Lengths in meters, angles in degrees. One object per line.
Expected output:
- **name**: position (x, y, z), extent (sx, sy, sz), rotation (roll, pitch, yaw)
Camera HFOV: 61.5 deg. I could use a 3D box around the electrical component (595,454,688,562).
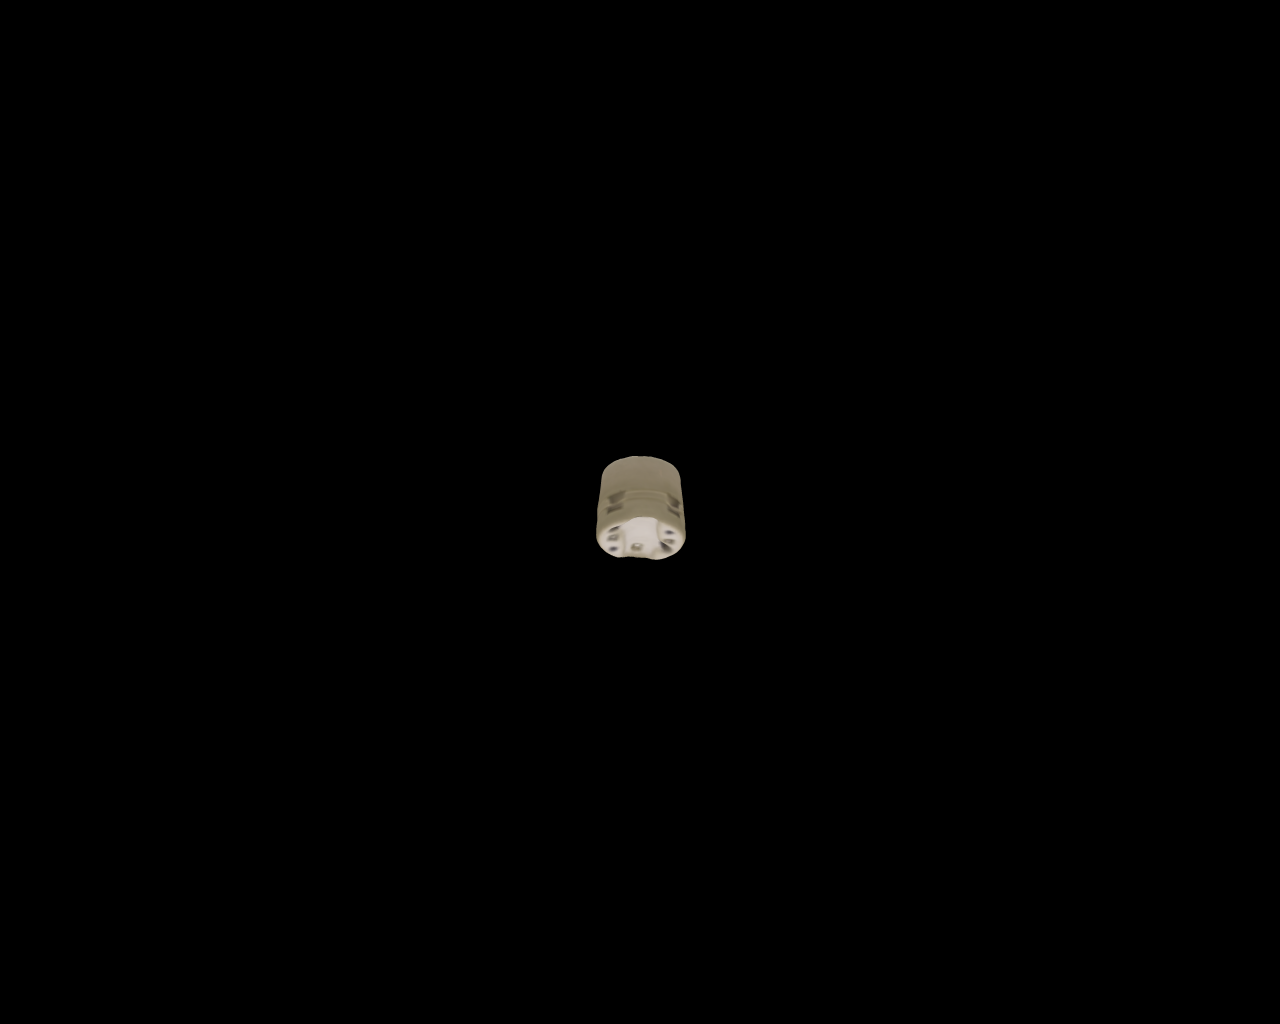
- **electrical component**: position (0.001, -0.003, 0.650), extent (0.055, 0.047, 0.055), rotation (0, -29, 0)
